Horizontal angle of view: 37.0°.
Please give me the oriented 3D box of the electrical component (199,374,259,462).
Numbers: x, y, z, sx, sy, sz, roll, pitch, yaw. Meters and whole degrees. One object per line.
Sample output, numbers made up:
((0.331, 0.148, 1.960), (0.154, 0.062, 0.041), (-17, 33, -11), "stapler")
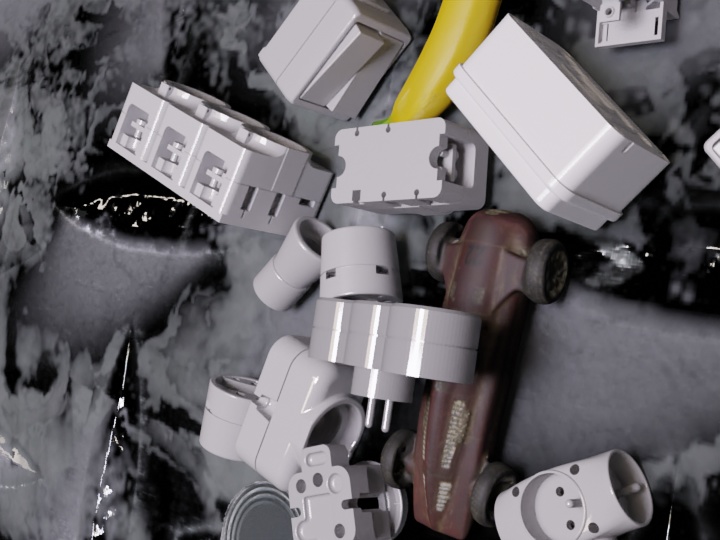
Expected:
((-0.086, 0.107, 0.775), (0.055, 0.055, 0.047), (23, 102, 41), "electrical component")

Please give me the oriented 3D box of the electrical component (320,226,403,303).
((0.000, 0.000, 0.717), (0.055, 0.055, 0.047), (-15, 70, 39), "electrical component")

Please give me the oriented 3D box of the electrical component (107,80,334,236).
((-0.103, -0.086, 0.795), (0.150, 0.089, 0.061), (33, 105, 39), "electrical component")

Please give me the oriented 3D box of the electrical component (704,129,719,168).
((0.225, -0.045, 0.523), (0.061, 0.061, 0.096), (-47, 56, 26), "electrical component")

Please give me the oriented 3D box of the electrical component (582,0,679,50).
((0.149, -0.170, 0.607), (0.042, 0.064, 0.081), (1, 84, 40), "electrical component")

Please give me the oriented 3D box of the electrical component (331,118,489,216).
((0.034, -0.064, 0.695), (0.089, 0.056, 0.050), (-1, 83, 41), "electrical component")

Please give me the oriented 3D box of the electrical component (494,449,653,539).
((0.122, 0.149, 0.593), (0.077, 0.044, 0.079), (-30, 64, 34), "electrical component")

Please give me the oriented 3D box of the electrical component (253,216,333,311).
((-0.046, -0.001, 0.766), (0.065, 0.044, 0.044), (-47, 56, 32), "electrical component")

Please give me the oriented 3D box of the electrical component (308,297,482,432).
((0.015, 0.058, 0.633), (0.138, 0.052, 0.073), (2, 82, 60), "electrical component")

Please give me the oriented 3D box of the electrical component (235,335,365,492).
((-0.037, 0.100, 0.732), (0.059, 0.054, 0.095), (28, 102, 40), "electrical component")

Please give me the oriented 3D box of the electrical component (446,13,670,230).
((0.111, -0.083, 0.617), (0.057, 0.078, 0.113), (-48, 56, 22), "electrical component")

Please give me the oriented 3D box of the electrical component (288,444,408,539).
((-0.006, 0.153, 0.695), (0.058, 0.057, 0.078), (-19, 71, 38), "electrical component")

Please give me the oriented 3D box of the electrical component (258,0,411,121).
((-0.012, -0.157, 0.745), (0.096, 0.062, 0.061), (-49, 55, 24), "electrical component")
